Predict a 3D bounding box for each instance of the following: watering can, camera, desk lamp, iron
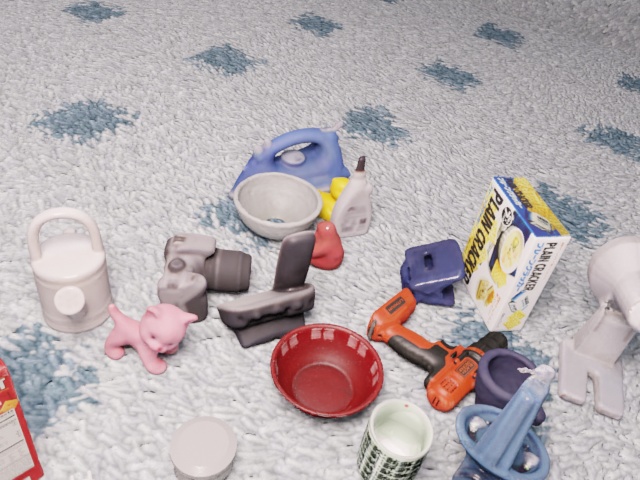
[{"bbox_3d":[-0.354,0.039,0.818,0.101,0.194,0.172,-25,51,-34],"label":"watering can"},{"bbox_3d":[-0.179,0.051,0.915,0.137,0.101,0.143,5,40,-6],"label":"camera"},{"bbox_3d":[0.459,0.125,0.876,0.117,0.213,0.203,18,41,10],"label":"desk lamp"},{"bbox_3d":[-0.061,-0.164,1.162,0.259,0.141,0.118,-15,46,-27],"label":"iron"}]

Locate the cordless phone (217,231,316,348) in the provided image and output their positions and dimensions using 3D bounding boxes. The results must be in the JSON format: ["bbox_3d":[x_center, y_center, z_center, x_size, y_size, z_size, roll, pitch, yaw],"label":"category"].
[{"bbox_3d":[-0.076,0.062,0.858,0.148,0.185,0.094,-16,46,-27],"label":"cordless phone"}]

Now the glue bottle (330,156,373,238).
[{"bbox_3d":[0.066,-0.082,1.067,0.078,0.173,0.037,-7,43,-19],"label":"glue bottle"}]

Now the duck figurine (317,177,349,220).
[{"bbox_3d":[0.035,-0.087,1.134,0.104,0.086,0.077,18,41,10],"label":"duck figurine"}]

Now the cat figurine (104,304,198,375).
[{"bbox_3d":[-0.239,0.123,0.804,0.127,0.118,0.067,16,40,7],"label":"cat figurine"}]

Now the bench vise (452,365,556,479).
[{"bbox_3d":[0.212,0.256,0.664,0.121,0.220,0.208,19,41,11],"label":"bench vise"}]

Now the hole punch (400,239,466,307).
[{"bbox_3d":[0.193,0.054,0.999,0.101,0.091,0.108,6,40,-5],"label":"hole punch"}]

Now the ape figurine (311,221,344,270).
[{"bbox_3d":[0.009,0.004,1.018,0.076,0.092,0.078,36,47,28],"label":"ape figurine"}]

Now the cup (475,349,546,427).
[{"bbox_3d":[0.264,0.226,0.808,0.092,0.095,0.117,-11,44,-23],"label":"cup"}]

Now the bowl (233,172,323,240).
[{"bbox_3d":[-0.081,-0.053,1.078,0.167,0.075,0.167,6,40,-5],"label":"bowl"}]
